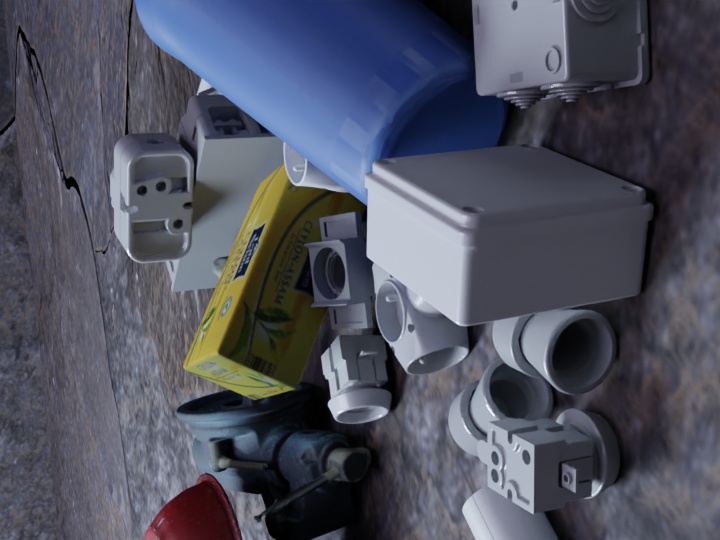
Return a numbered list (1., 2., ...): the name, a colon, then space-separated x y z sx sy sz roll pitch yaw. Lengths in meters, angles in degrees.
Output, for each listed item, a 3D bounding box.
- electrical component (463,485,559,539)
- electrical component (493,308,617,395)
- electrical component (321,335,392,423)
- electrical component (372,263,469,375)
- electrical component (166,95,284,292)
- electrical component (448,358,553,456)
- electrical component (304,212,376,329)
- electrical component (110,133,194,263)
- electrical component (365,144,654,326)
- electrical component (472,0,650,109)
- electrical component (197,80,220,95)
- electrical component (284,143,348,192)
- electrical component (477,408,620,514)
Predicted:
1. electrical component: 0.095 0.165 0.619 0.043 0.043 0.081 110 145 -43
2. electrical component: 0.102 0.038 0.572 0.055 0.045 0.045 -157 63 -63
3. electrical component: -0.002 0.083 0.813 0.066 0.048 0.055 127 139 -56
4. electrical component: 0.045 0.017 0.694 0.079 0.044 0.077 123 135 -54
5. electrical component: -0.106 -0.068 0.931 0.186 0.105 0.060 112 144 -46
6. electrical component: 0.081 0.081 0.629 0.055 0.045 0.045 125 134 -56
7. electrical component: 0.000 0.000 0.763 0.042 0.064 0.081 -5 91 52
8. electrical component: -0.170 -0.061 0.877 0.059 0.054 0.095 -137 47 -55
9. electrical component: 0.072 -0.022 0.549 0.109 0.109 0.056 -142 48 -58
10. electrical component: 0.097 -0.133 0.541 0.100 0.048 0.099 -172 78 -65
11. electrical component: -0.109 -0.148 0.966 0.063 0.081 0.042 52 147 13
12. electrical component: -0.018 -0.090 0.767 0.079 0.077 0.044 -133 43 -53
13. electrical component: 0.103 0.100 0.571 0.066 0.055 0.048 -161 68 -64
